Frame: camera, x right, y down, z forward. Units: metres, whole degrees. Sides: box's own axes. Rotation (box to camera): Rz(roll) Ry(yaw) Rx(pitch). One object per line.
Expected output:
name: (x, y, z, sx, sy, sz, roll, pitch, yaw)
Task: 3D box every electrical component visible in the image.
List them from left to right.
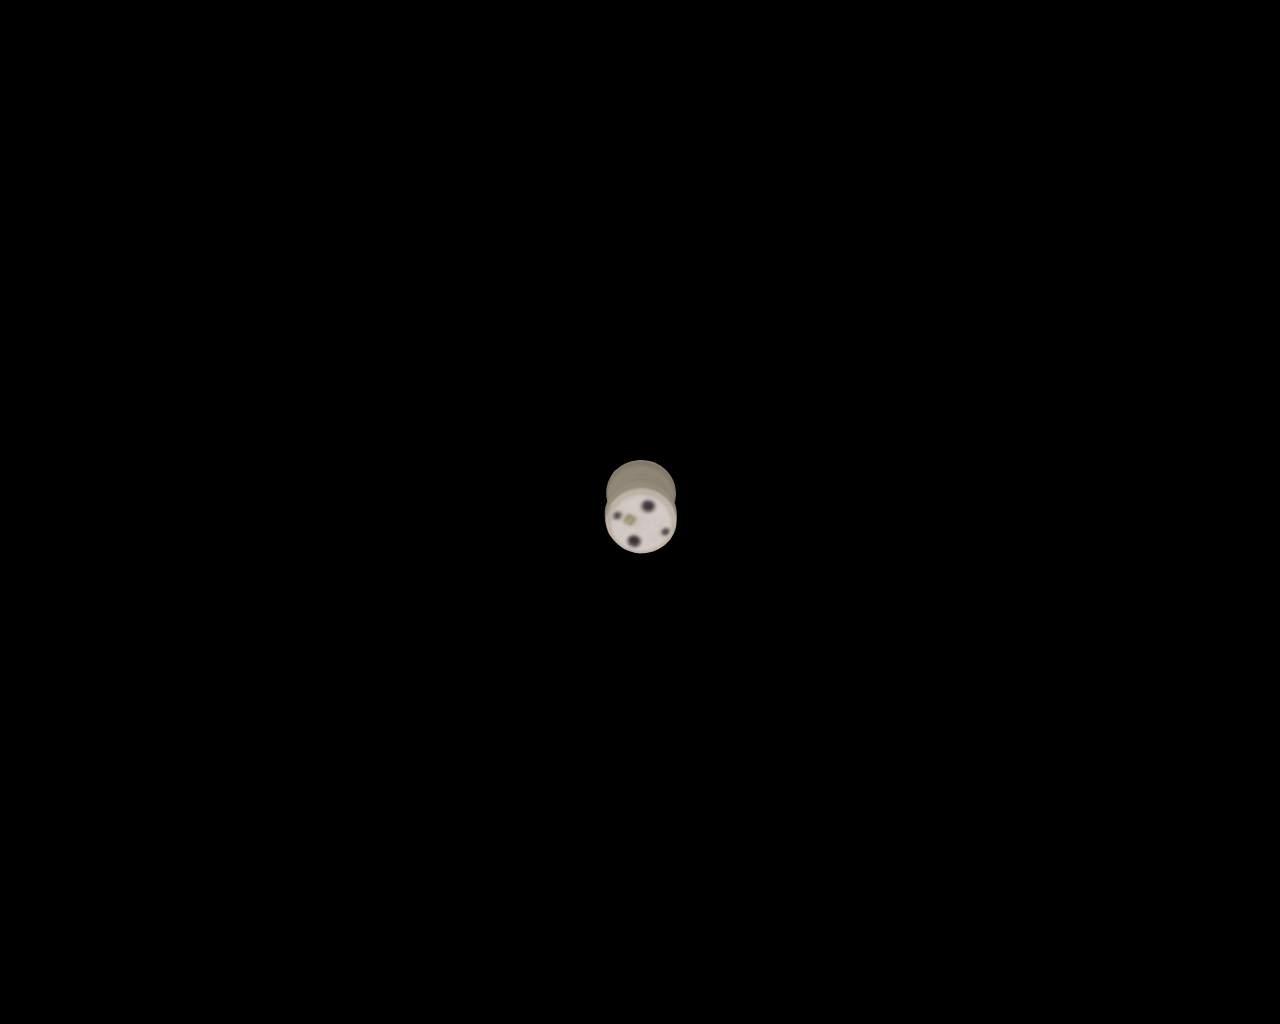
electrical component: (0.001, -0.003, 0.650, 0.045, 0.044, 0.055, 0, 21, 0)
